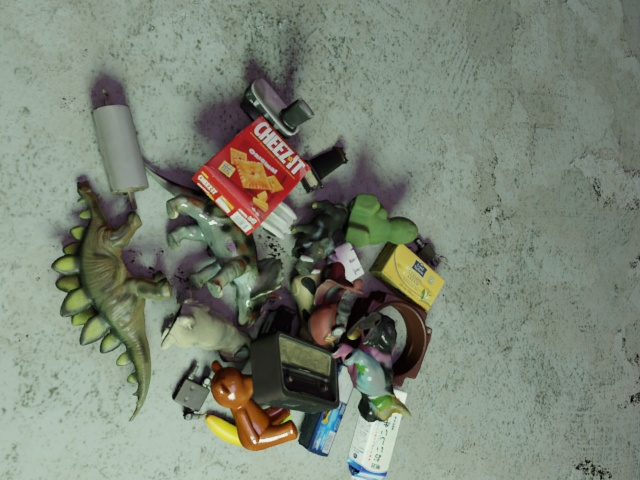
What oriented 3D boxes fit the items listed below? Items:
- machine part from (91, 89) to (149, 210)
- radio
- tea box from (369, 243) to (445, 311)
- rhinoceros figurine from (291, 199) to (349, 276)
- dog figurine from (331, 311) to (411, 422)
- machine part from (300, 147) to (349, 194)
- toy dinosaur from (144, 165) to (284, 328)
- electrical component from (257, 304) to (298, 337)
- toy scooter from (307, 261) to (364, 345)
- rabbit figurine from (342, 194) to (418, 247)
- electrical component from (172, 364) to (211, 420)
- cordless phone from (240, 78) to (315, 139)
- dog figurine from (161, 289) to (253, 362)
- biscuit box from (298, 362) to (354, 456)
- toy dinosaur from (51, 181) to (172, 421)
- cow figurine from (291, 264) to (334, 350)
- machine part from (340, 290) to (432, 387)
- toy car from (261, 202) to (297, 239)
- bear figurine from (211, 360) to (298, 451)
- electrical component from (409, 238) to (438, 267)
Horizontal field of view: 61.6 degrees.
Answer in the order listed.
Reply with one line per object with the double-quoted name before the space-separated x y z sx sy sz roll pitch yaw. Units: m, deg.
"machine part" -0.398 -0.178 1.070 0.079 0.079 0.243 -15 93 -25
"radio" -0.047 0.280 1.114 0.229 0.073 0.131 32 45 -49
"tea box" 0.220 0.092 1.351 0.169 0.068 0.098 38 73 -18
"rhinoceros figurine" -0.003 -0.004 1.220 0.190 0.112 0.073 -57 149 -24
"dog figurine" 0.135 0.292 1.190 0.191 0.108 0.219 -44 109 -21
"machine part" 0.005 -0.173 1.283 0.139 0.039 0.084 -38 95 -20
"toy dinosaur" -0.207 -0.005 1.136 0.192 0.131 0.404 -24 90 -41
"electrical component" -0.101 0.205 1.178 0.047 0.075 0.119 32 57 -21
"toy scooter" 0.039 0.133 1.141 0.075 0.135 0.184 20 74 -30
"rabbit figurine" 0.142 -0.025 1.274 0.170 0.159 0.121 15 82 -5
"electrical component" -0.261 0.324 1.125 0.078 0.045 0.102 40 72 -20
"cordless phone" -0.088 -0.294 1.164 0.089 0.184 0.146 -44 105 -16
"dog figurine" -0.210 0.192 1.092 0.190 0.172 0.121 26 88 -15
"biscuit box" 0.018 0.379 1.220 0.059 0.063 0.202 28 77 -24
"toy dinosaur" -0.396 0.106 1.046 0.198 0.105 0.471 -23 88 -17
"cow figurine" -0.013 0.167 1.229 0.127 0.085 0.194 -22 99 -30
"machine part" 0.163 0.239 1.307 0.201 0.087 0.201 28 74 -21
"toy car" -0.137 -0.079 1.198 0.201 0.056 0.073 37 73 -19
"bear figurine" -0.141 0.328 1.102 0.132 0.120 0.195 -21 107 -9
"electrical component" 0.270 0.043 1.402 0.063 0.021 0.094 -46 107 -20
